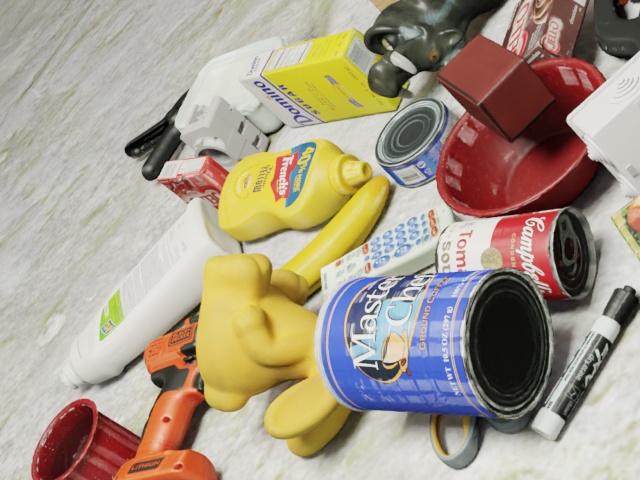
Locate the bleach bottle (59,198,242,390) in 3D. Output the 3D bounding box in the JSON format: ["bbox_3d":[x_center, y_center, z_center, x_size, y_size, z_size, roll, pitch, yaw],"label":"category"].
[{"bbox_3d":[-0.195,0.071,1.173,0.251,0.068,0.102,-42,31,15],"label":"bleach bottle"}]

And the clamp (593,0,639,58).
[{"bbox_3d":[0.290,-0.183,0.867,0.165,0.036,0.210,-40,31,16],"label":"clamp"}]

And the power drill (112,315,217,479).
[{"bbox_3d":[-0.112,0.150,0.997,0.185,0.057,0.187,-24,38,38],"label":"power drill"}]

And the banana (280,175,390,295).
[{"bbox_3d":[-0.006,0.014,1.024,0.198,0.037,0.069,-40,34,15],"label":"banana"}]

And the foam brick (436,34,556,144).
[{"bbox_3d":[0.142,-0.124,0.867,0.051,0.053,0.078,-46,33,4],"label":"foam brick"}]

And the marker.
[{"bbox_3d":[0.185,0.083,0.738,0.121,0.020,0.020,-56,33,-10],"label":"marker"}]

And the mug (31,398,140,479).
[{"bbox_3d":[-0.223,0.209,1.044,0.093,0.081,0.117,-51,32,-2],"label":"mug"}]

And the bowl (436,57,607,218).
[{"bbox_3d":[0.176,-0.071,0.874,0.162,0.055,0.162,-32,36,26],"label":"bowl"}]

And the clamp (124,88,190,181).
[{"bbox_3d":[-0.195,-0.156,1.428,0.171,0.039,0.120,-48,37,-9],"label":"clamp"}]

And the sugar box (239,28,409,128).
[{"bbox_3d":[0.001,-0.171,1.156,0.177,0.093,0.048,-6,52,49],"label":"sugar box"}]

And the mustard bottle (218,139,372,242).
[{"bbox_3d":[-0.021,-0.055,1.095,0.192,0.058,0.096,-9,52,45],"label":"mustard bottle"}]

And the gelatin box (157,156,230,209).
[{"bbox_3d":[-0.132,-0.061,1.222,0.089,0.073,0.030,-2,56,49],"label":"gelatin box"}]

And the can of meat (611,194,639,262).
[{"bbox_3d":[0.254,-0.007,0.713,0.084,0.057,0.102,-41,32,18],"label":"can of meat"}]

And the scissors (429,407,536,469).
[{"bbox_3d":[0.125,0.079,0.819,0.096,0.016,0.201,-20,43,36],"label":"scissors"}]

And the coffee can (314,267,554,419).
[{"bbox_3d":[0.080,0.074,0.765,0.141,0.102,0.102,-6,52,46],"label":"coffee can"}]

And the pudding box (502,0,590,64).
[{"bbox_3d":[0.197,-0.186,0.954,0.090,0.039,0.113,-42,21,60],"label":"pudding box"}]

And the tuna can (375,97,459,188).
[{"bbox_3d":[0.094,-0.094,1.017,0.086,0.033,0.086,-31,36,26],"label":"tuna can"}]

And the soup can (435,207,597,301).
[{"bbox_3d":[0.146,0.014,0.802,0.102,0.068,0.068,-7,51,40],"label":"soup can"}]

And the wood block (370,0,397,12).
[{"bbox_3d":[0.136,-0.332,1.158,0.206,0.090,0.090,-37,34,19],"label":"wood block"}]
